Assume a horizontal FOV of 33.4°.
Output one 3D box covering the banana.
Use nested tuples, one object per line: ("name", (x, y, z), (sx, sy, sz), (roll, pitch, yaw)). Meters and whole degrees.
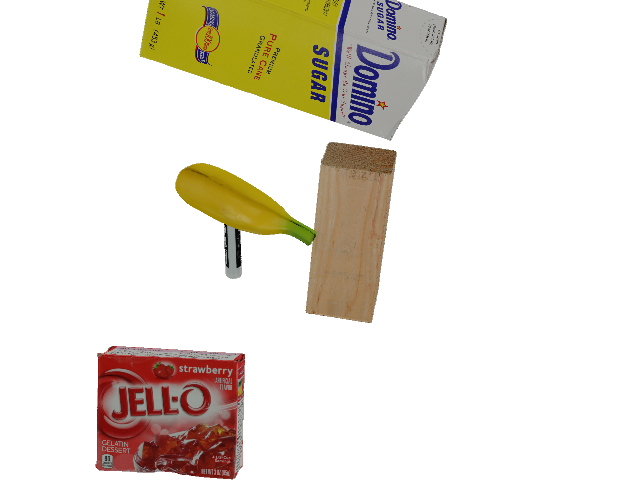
("banana", (-0.080, -0.033, 0.857), (0.069, 0.037, 0.198), (42, -9, -33))

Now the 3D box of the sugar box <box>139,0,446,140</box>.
("sugar box", (-0.020, -0.127, 0.671), (0.176, 0.048, 0.093), (20, -29, -5))

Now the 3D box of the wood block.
("wood block", (0.038, -0.011, 1.369), (0.090, 0.206, 0.090), (8, 25, 4))

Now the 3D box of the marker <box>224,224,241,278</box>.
("marker", (-0.096, -0.009, 1.167), (0.020, 0.121, 0.020), (1, 40, -1))

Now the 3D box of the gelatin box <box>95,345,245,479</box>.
("gelatin box", (-0.092, 0.105, 0.654), (0.089, 0.073, 0.030), (3, 5, 7))
